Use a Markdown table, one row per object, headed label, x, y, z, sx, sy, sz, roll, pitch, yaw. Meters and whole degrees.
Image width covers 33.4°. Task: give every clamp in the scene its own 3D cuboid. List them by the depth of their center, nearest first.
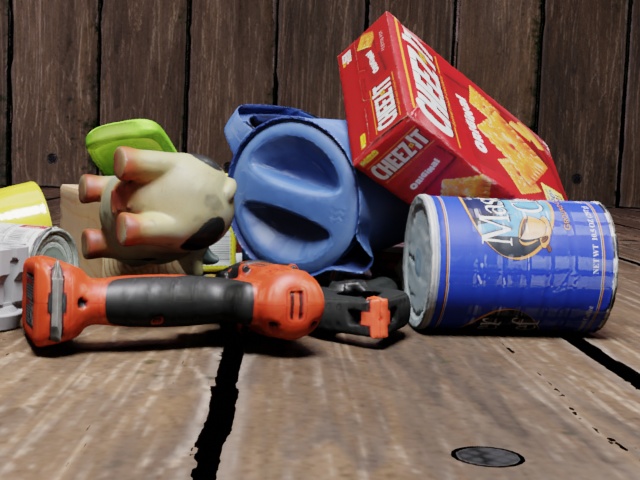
| label | x | y | z | sx | sy | sz | roll | pitch | yaw |
| --- | --- | --- | --- | --- | --- | --- | --- | --- | --- |
| clamp | 0.010 | 0.048 | 0.800 | 0.120 | 0.039 | 0.171 | -8 | 2 | -4 |

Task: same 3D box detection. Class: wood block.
| label | x | y | z | sx | sy | sz | roll | pitch | yaw |
| --- | --- | --- | --- | --- | --- | --- | --- | --- | --- |
| wood block | -0.186 | -0.004 | 1.021 | 0.090 | 0.090 | 0.206 | 0 | 6 | -24 |

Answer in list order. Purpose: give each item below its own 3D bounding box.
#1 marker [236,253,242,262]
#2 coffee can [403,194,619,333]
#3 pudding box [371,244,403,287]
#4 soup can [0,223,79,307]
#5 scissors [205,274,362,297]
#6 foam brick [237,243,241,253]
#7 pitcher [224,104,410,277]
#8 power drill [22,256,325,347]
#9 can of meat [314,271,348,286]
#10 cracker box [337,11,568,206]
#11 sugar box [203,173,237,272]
| label | x | y | z | sx | sy | sz | roll | pitch | yaw |
| --- | --- | --- | --- | --- | --- | --- | --- | --- | --- |
| marker | -0.055 | 0.021 | 1.203 | 0.020 | 0.020 | 0.120 | 7 | 7 | 43 |
| coffee can | 0.142 | 0.019 | 0.815 | 0.140 | 0.103 | 0.103 | 2 | 5 | -6 |
| pudding box | 0.106 | 0.027 | 1.081 | 0.090 | 0.039 | 0.113 | 5 | 6 | 13 |
| soup can | -0.251 | 0.019 | 0.842 | 0.102 | 0.068 | 0.068 | 4 | 5 | 20 |
| scissors | -0.009 | 0.044 | 0.962 | 0.202 | 0.016 | 0.096 | 4 | 5 | 23 |
| foam brick | -0.119 | -0.001 | 1.235 | 0.053 | 0.051 | 0.078 | 4 | 5 | 24 |
| pitcher | 0.029 | -0.055 | 0.964 | 0.145 | 0.149 | 0.242 | -2 | 5 | 32 |
| power drill | -0.107 | 0.038 | 0.735 | 0.187 | 0.057 | 0.185 | -1 | -1 | -19 |
| can of meat | -0.007 | 0.001 | 1.049 | 0.084 | 0.057 | 0.102 | 22 | 20 | 0 |
| cracker box | 0.119 | -0.077 | 0.909 | 0.213 | 0.072 | 0.164 | 34 | 30 | -28 |
| sugar box | -0.108 | -0.015 | 1.073 | 0.048 | 0.093 | 0.176 | 1 | 0 | -5 |
